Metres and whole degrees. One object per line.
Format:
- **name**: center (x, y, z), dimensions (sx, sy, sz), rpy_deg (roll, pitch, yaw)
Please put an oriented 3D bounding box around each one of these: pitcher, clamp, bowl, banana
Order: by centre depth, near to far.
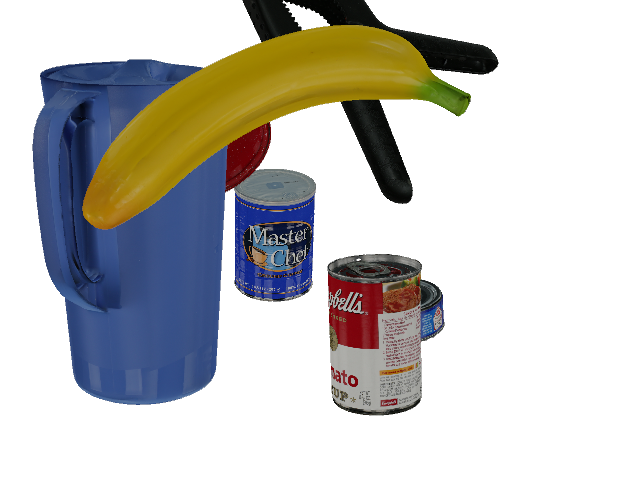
- **banana**: center (-0.027, -0.065, 0.515), dimensions (0.197, 0.070, 0.037), rpy_deg (-20, -39, -14)
- **pitcher**: center (-0.136, -0.006, 0.772), dimensions (0.149, 0.243, 0.145), rpy_deg (-5, 17, -21)
- **clamp**: center (0.021, -0.133, 0.798), dimensions (0.210, 0.164, 0.036), rpy_deg (31, -30, -7)
- **bowl**: center (-0.130, -0.109, 1.012), dimensions (0.162, 0.162, 0.055), rpy_deg (0, -40, 11)

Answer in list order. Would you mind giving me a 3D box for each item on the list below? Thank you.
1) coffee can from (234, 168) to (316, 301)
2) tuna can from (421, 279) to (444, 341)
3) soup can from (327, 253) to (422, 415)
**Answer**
- **coffee can**: center (-0.059, -0.008, 1.361), dimensions (0.103, 0.140, 0.103), rpy_deg (2, 26, -1)
- **tuna can**: center (0.076, 0.066, 1.025), dimensions (0.086, 0.034, 0.086), rpy_deg (-4, 21, 1)
- **soup can**: center (0.040, 0.067, 0.773), dimensions (0.068, 0.102, 0.068), rpy_deg (-2, 14, 0)
